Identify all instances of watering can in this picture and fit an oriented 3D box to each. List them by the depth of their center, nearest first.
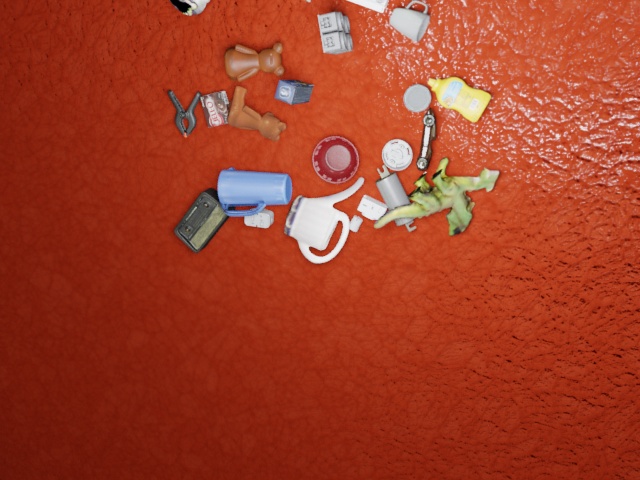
[{"bbox_3d":[0.005,-0.090,1.787,0.225,0.105,0.344,23,105,6],"label":"watering can"}]

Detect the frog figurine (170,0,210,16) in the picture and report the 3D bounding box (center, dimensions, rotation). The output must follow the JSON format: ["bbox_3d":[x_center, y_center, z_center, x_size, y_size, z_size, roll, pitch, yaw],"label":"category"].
[{"bbox_3d":[-0.423,-0.832,1.702,0.138,0.121,0.161,19,74,16],"label":"frog figurine"}]

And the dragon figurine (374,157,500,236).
[{"bbox_3d":[0.396,-0.107,1.668,0.407,0.124,0.241,-41,106,12],"label":"dragon figurine"}]
